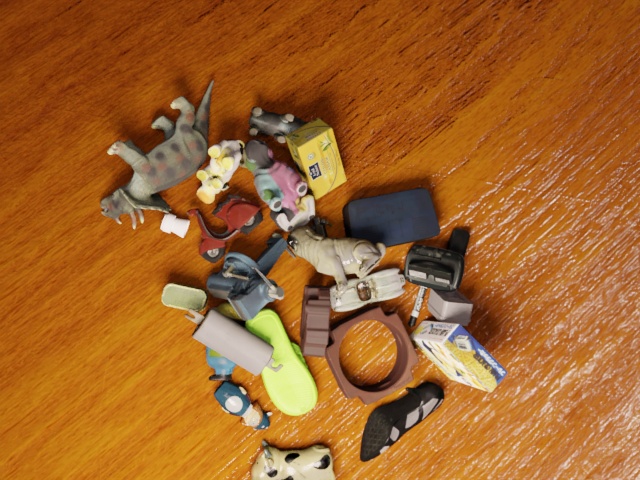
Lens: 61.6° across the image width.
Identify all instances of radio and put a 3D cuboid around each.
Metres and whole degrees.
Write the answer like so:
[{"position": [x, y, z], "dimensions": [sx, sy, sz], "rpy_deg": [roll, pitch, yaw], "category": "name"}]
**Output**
[{"position": [0.175, -0.049, 1.350], "dimensions": [0.230, 0.073, 0.131], "rpy_deg": [-11, 86, -12], "category": "radio"}]

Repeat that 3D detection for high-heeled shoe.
[{"position": [0.204, 0.449, 1.323], "dimensions": [0.145, 0.086, 0.248], "rpy_deg": [28, 101, -38], "category": "high-heeled shoe"}]

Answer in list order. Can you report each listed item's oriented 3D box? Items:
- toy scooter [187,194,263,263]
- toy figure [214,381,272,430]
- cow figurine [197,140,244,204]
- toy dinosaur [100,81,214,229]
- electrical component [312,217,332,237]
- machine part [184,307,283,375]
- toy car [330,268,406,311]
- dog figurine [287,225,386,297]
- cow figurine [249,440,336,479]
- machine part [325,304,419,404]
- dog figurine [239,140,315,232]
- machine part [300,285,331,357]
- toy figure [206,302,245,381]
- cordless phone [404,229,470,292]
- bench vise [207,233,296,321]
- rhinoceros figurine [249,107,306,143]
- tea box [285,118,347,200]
[{"position": [-0.234, -0.046, 1.275], "dimensions": [0.184, 0.075, 0.135], "rpy_deg": [-42, 96, -8], "category": "toy scooter"}, {"position": [-0.178, 0.393, 1.253], "dimensions": [0.154, 0.058, 0.064], "rpy_deg": [42, 118, -5], "category": "toy figure"}, {"position": [-0.237, -0.164, 1.270], "dimensions": [0.068, 0.167, 0.098], "rpy_deg": [37, 39, -1], "category": "cow figurine"}, {"position": [-0.346, -0.195, 1.254], "dimensions": [0.405, 0.131, 0.192], "rpy_deg": [-42, 105, -16], "category": "toy dinosaur"}, {"position": [-0.004, -0.005, 1.330], "dimensions": [0.078, 0.045, 0.102], "rpy_deg": [-21, 85, 17], "category": "electrical component"}, {"position": [-0.189, 0.223, 1.177], "dimensions": [0.243, 0.079, 0.079], "rpy_deg": [34, 80, -12], "category": "machine part"}, {"position": [0.117, 0.123, 1.329], "dimensions": [0.202, 0.056, 0.073], "rpy_deg": [-15, 87, -11], "category": "toy car"}, {"position": [0.036, 0.013, 1.256], "dimensions": [0.172, 0.121, 0.191], "rpy_deg": [-35, 76, -17], "category": "dog figurine"}, {"position": [-0.066, 0.523, 1.245], "dimensions": [0.195, 0.085, 0.127], "rpy_deg": [-9, 92, -8], "category": "cow figurine"}, {"position": [0.119, 0.274, 1.301], "dimensions": [0.201, 0.087, 0.201], "rpy_deg": [-25, 90, -13], "category": "machine part"}, {"position": [-0.115, -0.143, 1.298], "dimensions": [0.108, 0.191, 0.219], "rpy_deg": [-34, 57, -8], "category": "dog figurine"}, {"position": [-0.015, 0.186, 1.245], "dimensions": [0.056, 0.179, 0.179], "rpy_deg": [4, 84, -6], "category": "machine part"}, {"position": [-0.220, 0.235, 1.248], "dimensions": [0.089, 0.082, 0.180], "rpy_deg": [3, 79, -21], "category": "toy figure"}, {"position": [0.301, 0.033, 1.365], "dimensions": [0.147, 0.088, 0.184], "rpy_deg": [12, 54, 22], "category": "cordless phone"}, {"position": [-0.142, 0.067, 1.233], "dimensions": [0.128, 0.224, 0.240], "rpy_deg": [55, 51, -23], "category": "bench vise"}, {"position": [-0.083, -0.271, 1.312], "dimensions": [0.190, 0.112, 0.073], "rpy_deg": [13, 99, 3], "category": "rhinoceros figurine"}, {"position": [-0.007, -0.192, 1.283], "dimensions": [0.098, 0.169, 0.068], "rpy_deg": [-34, 49, -10], "category": "tea box"}]
